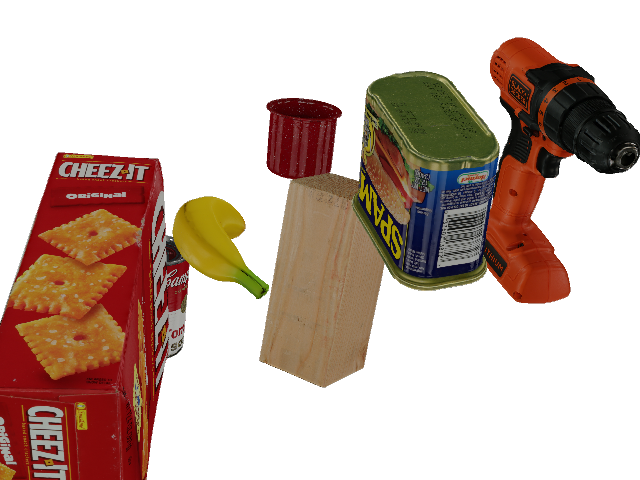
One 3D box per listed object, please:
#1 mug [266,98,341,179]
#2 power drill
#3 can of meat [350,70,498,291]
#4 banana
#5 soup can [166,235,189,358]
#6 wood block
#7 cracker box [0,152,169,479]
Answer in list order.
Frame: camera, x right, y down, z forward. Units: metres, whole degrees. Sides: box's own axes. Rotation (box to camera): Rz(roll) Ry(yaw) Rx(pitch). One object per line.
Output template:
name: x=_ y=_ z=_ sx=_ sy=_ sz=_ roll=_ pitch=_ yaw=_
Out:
mug: x=-0.018 y=-0.128 z=1.331 sx=0.093 sy=0.081 sz=0.117 roll=16 pitch=24 yaw=22
power drill: x=0.179 y=-0.046 z=0.841 sx=0.057 sy=0.188 sz=0.184 roll=-4 pitch=33 yaw=-16
can of meat: x=0.058 y=-0.036 z=0.604 sx=0.057 sy=0.084 sz=0.102 roll=-9 pitch=39 yaw=-16
banana: x=-0.082 y=-0.003 z=0.813 sx=0.069 sy=0.037 sz=0.198 roll=44 pitch=6 yaw=-17
soup can: x=-0.159 y=0.053 z=1.005 sx=0.068 sy=0.102 sz=0.068 roll=6 pitch=22 yaw=-3
wood block: x=0.008 y=0.040 z=1.160 sx=0.090 sy=0.206 sz=0.090 roll=19 pitch=18 yaw=27
cracker box: x=-0.127 y=0.073 z=0.598 sx=0.072 sy=0.164 sz=0.213 roll=3 pitch=34 yaw=-3
